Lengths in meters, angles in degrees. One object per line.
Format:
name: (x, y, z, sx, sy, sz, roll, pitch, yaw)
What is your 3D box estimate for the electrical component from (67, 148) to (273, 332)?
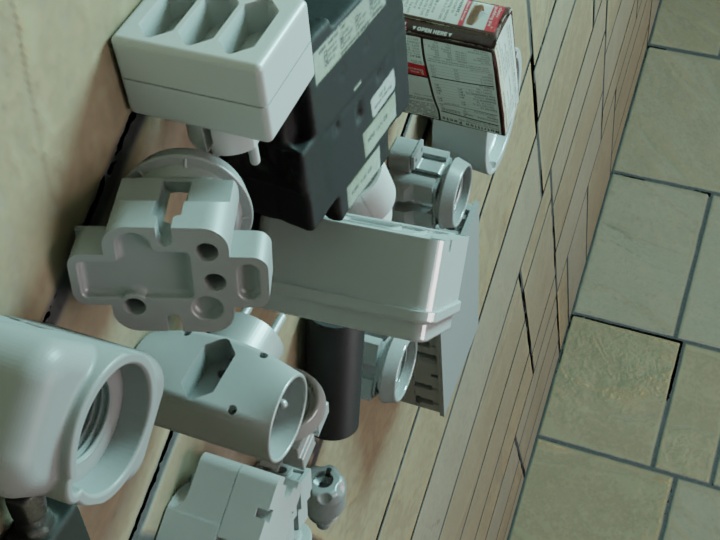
electrical component: (-0.075, -0.013, 0.442, 0.057, 0.078, 0.058, -89, 180, -50)

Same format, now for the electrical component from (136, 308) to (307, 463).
electrical component: (-0.062, 0.047, 0.520, 0.043, 0.077, 0.079, 86, 24, -47)

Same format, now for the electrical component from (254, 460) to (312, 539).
electrical component: (-0.056, 0.161, 0.698, 0.066, 0.048, 0.055, -46, 139, -59)

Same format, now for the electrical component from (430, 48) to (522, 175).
electrical component: (0.093, -0.139, 0.909, 0.108, 0.060, 0.108, 14, 90, -74)

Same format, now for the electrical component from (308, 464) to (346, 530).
electrical component: (-0.028, 0.178, 0.824, 0.061, 0.035, 0.035, 92, 20, -45)

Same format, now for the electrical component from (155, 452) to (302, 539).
electrical component: (-0.077, 0.152, 0.598, 0.050, 0.056, 0.089, 53, 54, -70)

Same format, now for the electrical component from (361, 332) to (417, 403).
electrical component: (0.008, 0.067, 0.810, 0.058, 0.057, 0.078, -38, 140, -65)

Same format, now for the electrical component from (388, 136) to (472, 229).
electrical component: (0.054, -0.065, 0.850, 0.078, 0.057, 0.058, 86, 24, -48)

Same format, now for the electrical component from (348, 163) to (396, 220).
electrical component: (0.001, -0.052, 0.705, 0.081, 0.043, 0.043, 56, 50, -69)

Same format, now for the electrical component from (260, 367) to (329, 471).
electrical component: (-0.045, 0.091, 0.674, 0.055, 0.048, 0.066, 90, 20, -60)

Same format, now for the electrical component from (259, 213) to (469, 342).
electrical component: (0.000, 0.000, 0.624, 0.078, 0.113, 0.057, -13, 113, -72)

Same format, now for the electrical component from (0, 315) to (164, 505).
electrical component: (-0.113, 0.049, 0.384, 0.095, 0.059, 0.053, 30, 75, -73)

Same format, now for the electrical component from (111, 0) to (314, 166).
electrical component: (-0.057, -0.074, 0.452, 0.076, 0.066, 0.047, 85, 25, -49)

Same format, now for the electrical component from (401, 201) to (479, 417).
electrical component: (0.060, 0.032, 0.947, 0.186, 0.060, 0.105, 82, 27, -53)
